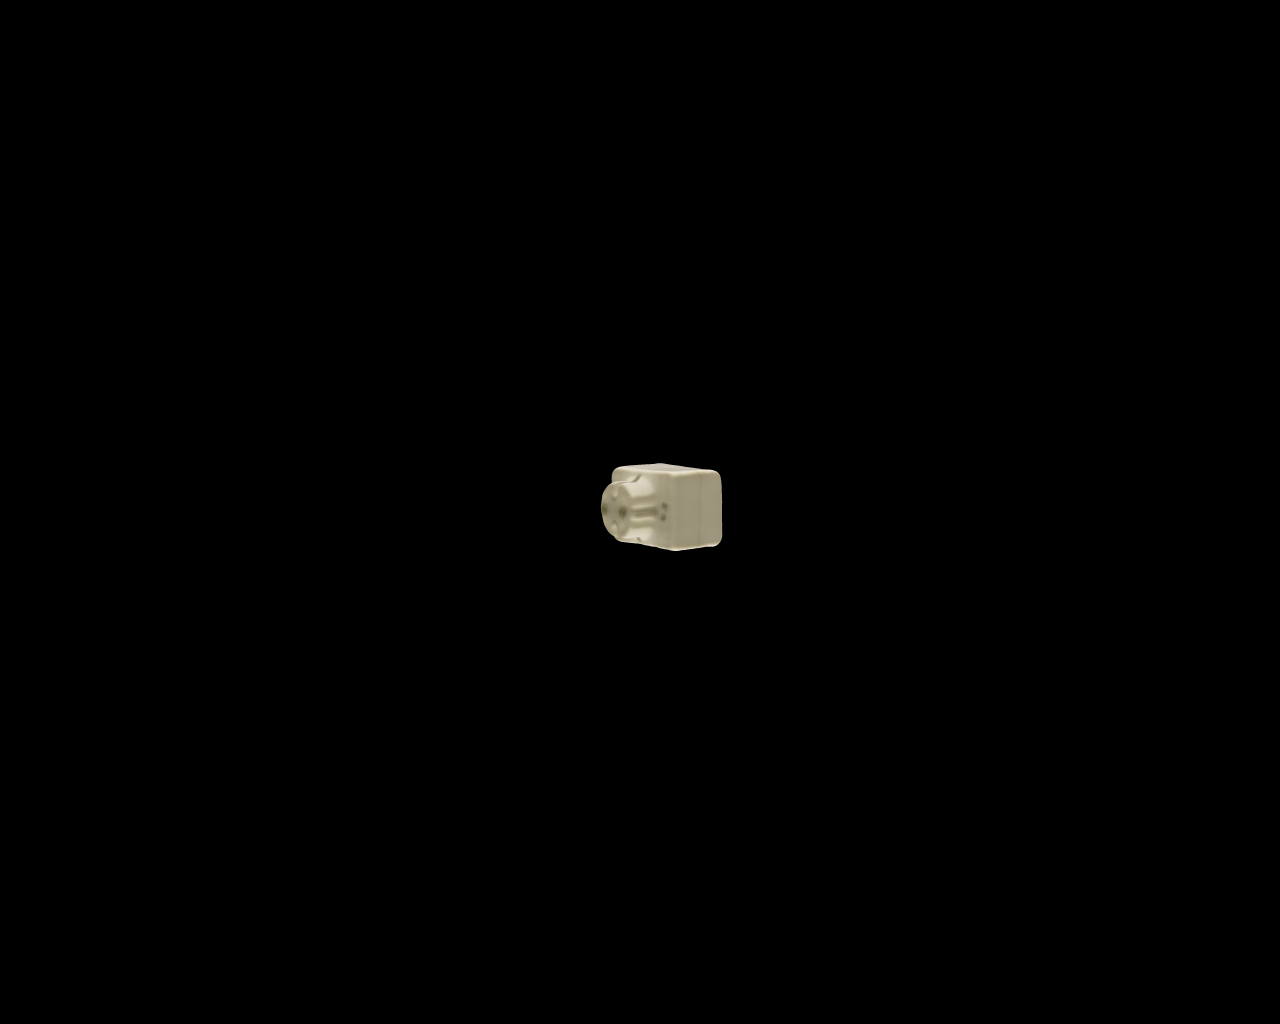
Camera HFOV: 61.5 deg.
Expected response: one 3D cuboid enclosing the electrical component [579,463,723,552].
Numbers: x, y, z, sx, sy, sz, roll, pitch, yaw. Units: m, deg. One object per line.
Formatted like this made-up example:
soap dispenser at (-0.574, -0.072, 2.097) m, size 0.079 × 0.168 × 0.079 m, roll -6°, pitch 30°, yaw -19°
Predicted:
electrical component at (0.001, -0.003, 0.650) m, size 0.077 × 0.047 × 0.066 m, roll -5°, pitch 9°, yaw -35°
